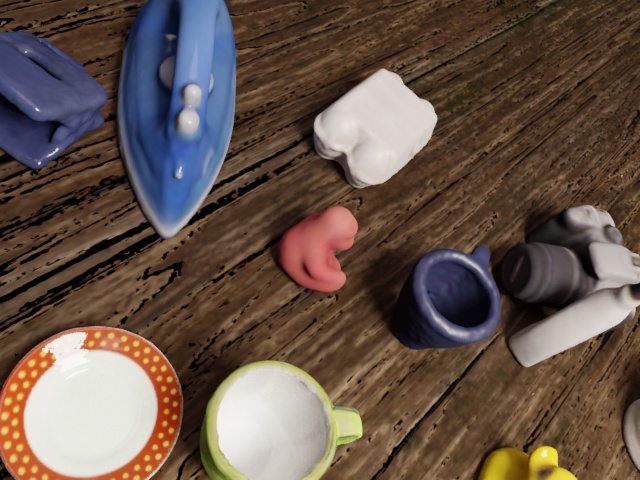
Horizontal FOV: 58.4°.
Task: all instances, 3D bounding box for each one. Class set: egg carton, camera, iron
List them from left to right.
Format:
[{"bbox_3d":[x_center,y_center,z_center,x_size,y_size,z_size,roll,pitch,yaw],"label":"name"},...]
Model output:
[{"bbox_3d":[-0.124,-0.145,0.534,0.119,0.141,0.258,7,60,-21],"label":"iron"},{"bbox_3d":[0.064,-0.127,0.654,0.107,0.069,0.150,42,54,3],"label":"egg carton"},{"bbox_3d":[0.279,0.024,0.646,0.137,0.100,0.143,9,59,-19],"label":"camera"}]

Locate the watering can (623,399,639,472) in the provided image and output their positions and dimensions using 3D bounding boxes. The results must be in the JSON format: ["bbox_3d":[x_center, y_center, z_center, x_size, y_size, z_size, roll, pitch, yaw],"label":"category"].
[{"bbox_3d":[0.411,0.176,0.562,0.101,0.193,0.173,22,56,-11],"label":"watering can"}]

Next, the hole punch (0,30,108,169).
[{"bbox_3d":[-0.253,-0.138,0.503,0.108,0.091,0.101,37,54,-1],"label":"hole punch"}]

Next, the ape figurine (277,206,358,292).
[{"bbox_3d":[0.005,0.002,0.540,0.076,0.092,0.078,22,56,-11],"label":"ape figurine"}]

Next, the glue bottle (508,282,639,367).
[{"bbox_3d":[0.266,0.075,0.567,0.078,0.173,0.037,-21,72,-32],"label":"glue bottle"}]

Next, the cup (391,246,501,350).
[{"bbox_3d":[0.116,0.059,0.556,0.091,0.095,0.118,40,54,2],"label":"cup"}]

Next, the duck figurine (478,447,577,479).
[{"bbox_3d":[0.189,0.230,0.497,0.078,0.086,0.104,16,57,-15],"label":"duck figurine"}]
